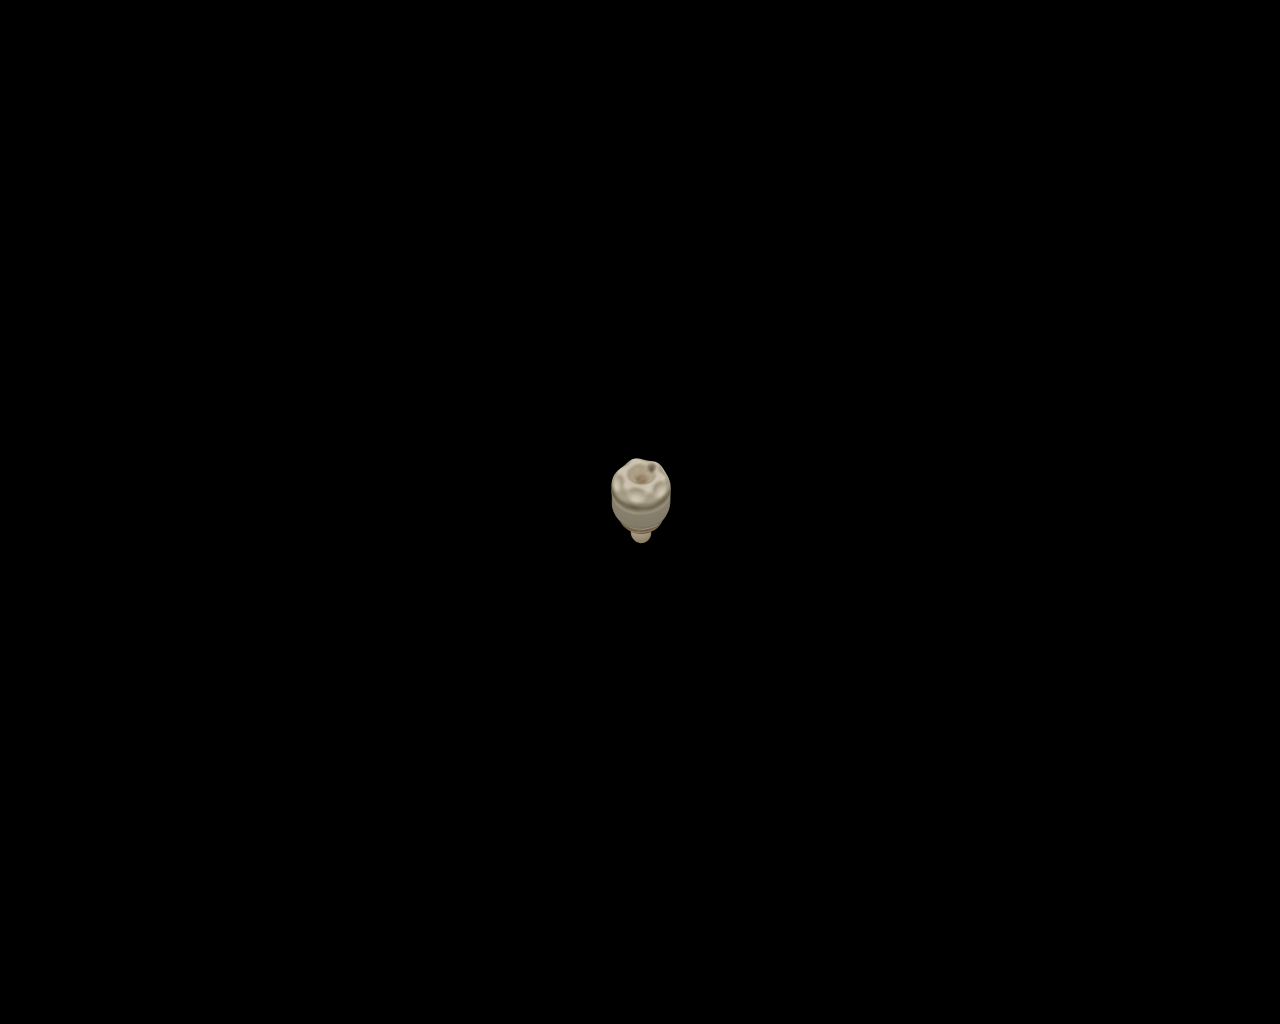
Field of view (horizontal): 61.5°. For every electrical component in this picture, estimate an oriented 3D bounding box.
[{"bbox_3d":[0.001,-0.003,0.650,0.035,0.035,0.061,0,-41,0],"label":"electrical component"}]
